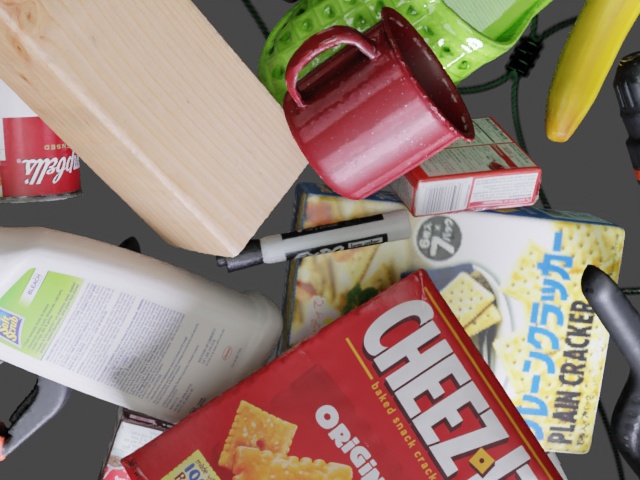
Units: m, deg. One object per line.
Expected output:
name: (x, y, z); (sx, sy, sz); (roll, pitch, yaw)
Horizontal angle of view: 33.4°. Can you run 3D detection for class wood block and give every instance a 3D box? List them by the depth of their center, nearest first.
wood block: (-0.109, -0.092, 0.622); (0.206, 0.090, 0.090); (48, 69, -30)

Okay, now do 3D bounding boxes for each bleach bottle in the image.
bleach bottle: (-0.152, 0.036, 0.658); (0.250, 0.068, 0.102); (27, 94, -26)

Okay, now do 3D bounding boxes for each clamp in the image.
clamp: (-0.203, 0.057, 0.703); (0.120, 0.039, 0.171); (23, 92, -9)
clamp: (0.231, 0.088, 0.709); (0.164, 0.036, 0.210); (-5, 116, -21)

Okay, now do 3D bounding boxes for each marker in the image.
marker: (-0.004, 0.001, 0.658); (0.121, 0.020, 0.020); (-11, 100, -4)

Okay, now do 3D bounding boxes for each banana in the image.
banana: (0.198, -0.157, 0.696); (0.037, 0.069, 0.198); (28, 110, -4)

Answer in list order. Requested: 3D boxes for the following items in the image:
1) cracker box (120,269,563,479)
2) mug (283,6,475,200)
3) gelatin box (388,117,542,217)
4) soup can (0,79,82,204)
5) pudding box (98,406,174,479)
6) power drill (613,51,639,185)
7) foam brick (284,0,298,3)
cracker box: (0.016, 0.143, 0.626); (0.213, 0.072, 0.164); (-33, 74, 1)
mug: (0.026, -0.081, 0.623); (0.082, 0.093, 0.117); (-33, 141, 21)
gelatin box: (0.087, -0.048, 0.691); (0.089, 0.073, 0.030); (-7, 125, -19)
soup can: (-0.186, -0.077, 0.668); (0.068, 0.068, 0.102); (-2, 99, -6)
pudding box: (-0.109, 0.177, 0.734); (0.090, 0.039, 0.113); (16, 99, -9)
power drill: (0.306, -0.070, 0.730); (0.187, 0.057, 0.184); (-24, 105, 1)
foam brick: (-0.025, -0.196, 0.675); (0.051, 0.053, 0.078); (22, 95, -9)
